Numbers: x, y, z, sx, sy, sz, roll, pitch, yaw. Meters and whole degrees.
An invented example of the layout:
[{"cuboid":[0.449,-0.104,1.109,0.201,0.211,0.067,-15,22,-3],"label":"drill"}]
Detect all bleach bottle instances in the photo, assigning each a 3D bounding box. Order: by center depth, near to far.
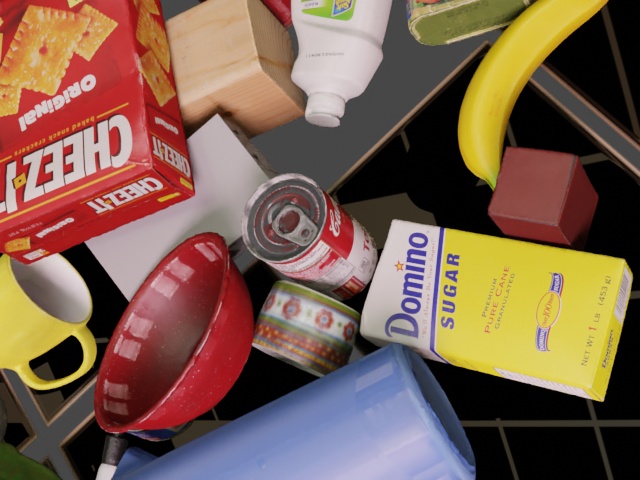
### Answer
[{"cuboid":[0.014,-0.216,0.900,0.103,0.068,0.251,-1,73,33],"label":"bleach bottle"}]

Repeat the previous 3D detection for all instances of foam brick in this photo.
[{"cuboid":[0.155,-0.025,0.740,0.051,0.078,0.053,12,76,29],"label":"foam brick"}]

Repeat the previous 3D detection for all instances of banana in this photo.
[{"cuboid":[0.154,-0.124,0.808,0.070,0.037,0.198,25,84,14],"label":"banana"}]

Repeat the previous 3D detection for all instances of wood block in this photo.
[{"cuboid":[-0.127,-0.122,0.916,0.206,0.090,0.090,-21,63,18],"label":"wood block"}]

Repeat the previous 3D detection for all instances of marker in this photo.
[{"cuboid":[-0.175,0.211,0.847,0.020,0.020,0.121,4,72,28],"label":"marker"}]

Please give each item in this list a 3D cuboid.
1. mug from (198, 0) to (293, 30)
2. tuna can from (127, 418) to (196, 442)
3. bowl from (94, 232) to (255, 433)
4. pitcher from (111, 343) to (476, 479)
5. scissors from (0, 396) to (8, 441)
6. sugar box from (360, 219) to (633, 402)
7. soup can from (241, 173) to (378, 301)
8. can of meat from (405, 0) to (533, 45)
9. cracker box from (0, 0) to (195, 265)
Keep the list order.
[{"cuboid":[-0.080,-0.234,0.942,0.117,0.081,0.093,18,79,31],"label":"mug"},{"cuboid":[-0.134,0.116,0.856,0.086,0.033,0.086,-10,66,23],"label":"tuna can"},{"cuboid":[-0.097,0.076,0.777,0.162,0.055,0.162,-39,32,30],"label":"bowl"},{"cuboid":[-0.017,0.180,0.721,0.243,0.149,0.145,-30,17,10],"label":"pitcher"},{"cuboid":[-0.301,0.107,0.956,0.096,0.016,0.201,9,74,28],"label":"scissors"},{"cuboid":[0.120,0.046,0.748,0.176,0.048,0.093,11,75,29],"label":"sugar box"},{"cuboid":[-0.005,0.001,0.796,0.069,0.102,0.068,-10,66,23],"label":"soup can"},{"cuboid":[0.115,-0.210,0.850,0.102,0.057,0.084,-14,67,22],"label":"can of meat"},{"cuboid":[-0.199,-0.110,0.851,0.164,0.072,0.214,-21,64,18],"label":"cracker box"}]
